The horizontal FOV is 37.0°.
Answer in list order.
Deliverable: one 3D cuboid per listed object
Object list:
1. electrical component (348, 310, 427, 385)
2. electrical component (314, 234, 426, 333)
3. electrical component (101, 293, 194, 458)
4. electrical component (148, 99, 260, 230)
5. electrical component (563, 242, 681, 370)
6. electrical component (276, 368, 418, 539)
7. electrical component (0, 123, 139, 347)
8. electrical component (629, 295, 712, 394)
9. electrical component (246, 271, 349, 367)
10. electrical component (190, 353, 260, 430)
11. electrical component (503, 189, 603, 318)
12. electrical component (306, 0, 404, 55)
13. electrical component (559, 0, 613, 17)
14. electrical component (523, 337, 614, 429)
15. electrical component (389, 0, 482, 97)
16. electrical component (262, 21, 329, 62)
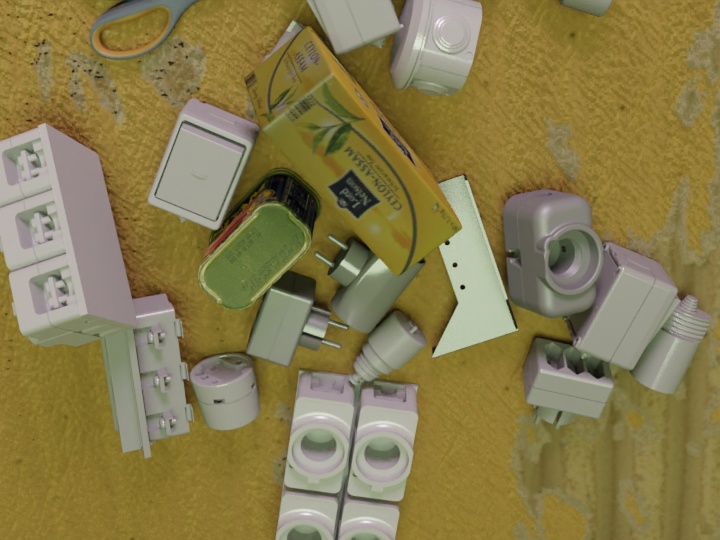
[{"bbox_3d":[0.021,0.069,0.918,0.040,0.040,0.078,42,106,-14],"label":"electrical component"},{"bbox_3d":[0.000,0.000,0.889,0.079,0.044,0.077,34,108,-12],"label":"electrical component"},{"bbox_3d":[-0.182,0.085,0.913,0.063,0.079,0.121,-11,113,-18],"label":"electrical component"},{"bbox_3d":[-0.126,-0.077,0.851,0.062,0.061,0.096,22,110,-8],"label":"electrical component"},{"bbox_3d":[0.215,0.036,0.891,0.061,0.061,0.096,22,110,-7],"label":"electrical component"},{"bbox_3d":[-0.015,0.190,0.955,0.105,0.060,0.186,8,111,-2],"label":"electrical component"},{"bbox_3d":[-0.232,-0.022,0.825,0.062,0.089,0.150,-18,77,9],"label":"electrical component"},{"bbox_3d":[0.264,0.059,0.909,0.043,0.043,0.081,17,110,-6],"label":"electrical component"},{"bbox_3d":[-0.048,0.045,0.905,0.077,0.047,0.065,19,110,-7],"label":"electrical component"},{"bbox_3d":[-0.115,0.105,0.927,0.055,0.055,0.047,-8,115,4],"label":"electrical component"},{"bbox_3d":[0.155,-0.013,0.860,0.054,0.059,0.095,-12,105,-22],"label":"electrical component"},{"bbox_3d":[-0.011,-0.203,0.792,0.061,0.061,0.096,-21,118,6],"label":"electrical component"},{"bbox_3d":[0.158,-0.217,0.803,0.078,0.040,0.040,16,111,-6],"label":"electrical component"},{"bbox_3d":[0.173,0.107,0.928,0.066,0.047,0.076,13,123,-4],"label":"electrical component"},{"bbox_3d":[0.055,-0.170,0.803,0.051,0.080,0.080,13,111,-10],"label":"electrical component"},{"bbox_3d":[-0.050,-0.163,0.828,0.040,0.040,0.046,31,104,-11],"label":"electrical component"}]
